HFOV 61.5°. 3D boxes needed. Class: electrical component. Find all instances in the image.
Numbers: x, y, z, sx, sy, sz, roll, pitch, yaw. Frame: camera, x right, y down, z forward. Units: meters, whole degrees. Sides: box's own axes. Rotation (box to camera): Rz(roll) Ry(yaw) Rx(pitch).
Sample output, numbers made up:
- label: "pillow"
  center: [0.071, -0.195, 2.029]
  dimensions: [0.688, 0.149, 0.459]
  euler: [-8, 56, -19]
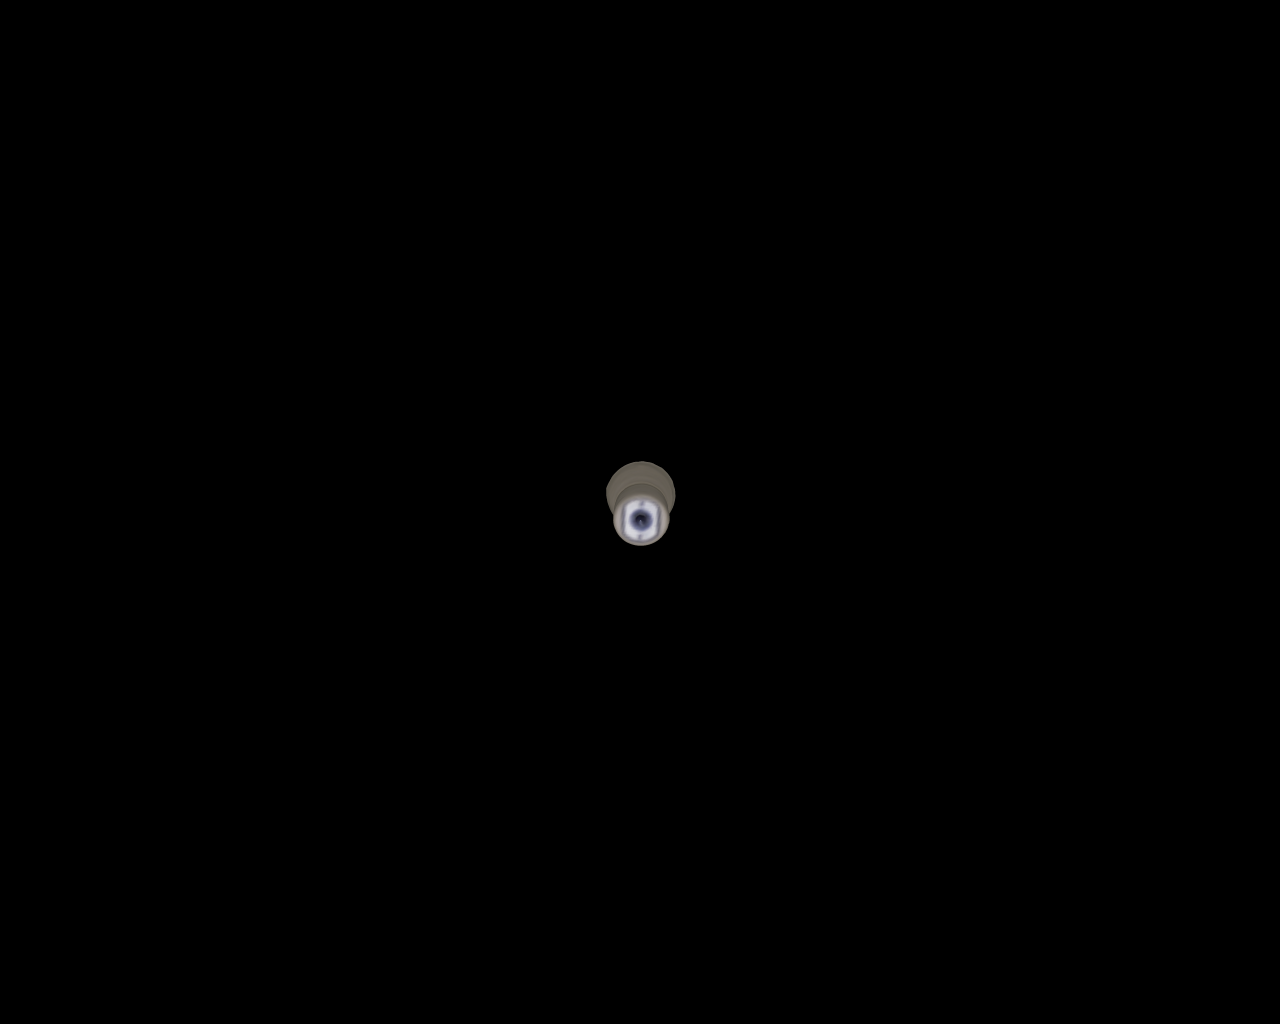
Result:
- label: "electrical component"
  center: [0.001, -0.003, 0.650]
  dimensions: [0.044, 0.044, 0.065]
  euler: [0, 16, 0]
